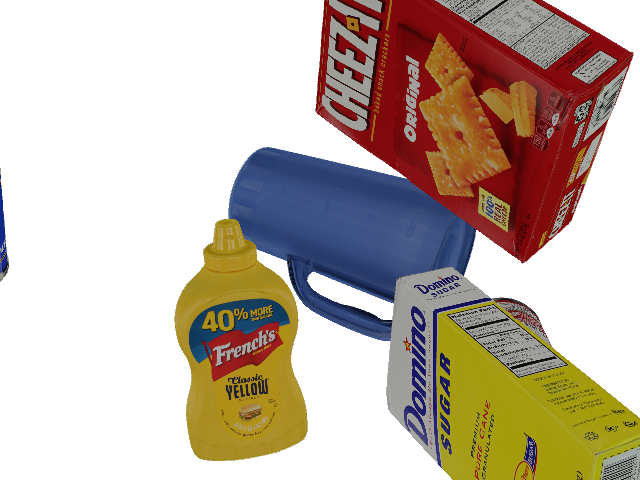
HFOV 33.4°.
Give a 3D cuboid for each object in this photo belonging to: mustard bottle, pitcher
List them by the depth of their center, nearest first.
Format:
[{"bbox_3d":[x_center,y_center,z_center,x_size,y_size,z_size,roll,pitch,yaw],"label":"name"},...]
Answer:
[{"bbox_3d":[-0.064,0.076,0.838,0.096,0.192,0.058,-8,20,-10],"label":"mustard bottle"},{"bbox_3d":[0.027,-0.007,1.095,0.243,0.145,0.149,18,23,21],"label":"pitcher"}]

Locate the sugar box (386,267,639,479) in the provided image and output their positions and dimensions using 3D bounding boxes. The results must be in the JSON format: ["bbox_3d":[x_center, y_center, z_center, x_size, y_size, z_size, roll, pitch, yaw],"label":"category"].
[{"bbox_3d":[0.096,0.094,0.559,0.048,0.093,0.176,-11,29,-27],"label":"sugar box"}]

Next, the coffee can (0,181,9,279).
[{"bbox_3d":[-0.224,-0.046,0.573,0.103,0.140,0.103,3,25,-1],"label":"coffee can"}]

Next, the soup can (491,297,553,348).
[{"bbox_3d":[0.135,0.091,0.756,0.068,0.068,0.102,0,20,-1],"label":"soup can"}]

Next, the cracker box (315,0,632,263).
[{"bbox_3d":[0.095,-0.108,0.760,0.214,0.164,0.072,38,57,24],"label":"cracker box"}]
